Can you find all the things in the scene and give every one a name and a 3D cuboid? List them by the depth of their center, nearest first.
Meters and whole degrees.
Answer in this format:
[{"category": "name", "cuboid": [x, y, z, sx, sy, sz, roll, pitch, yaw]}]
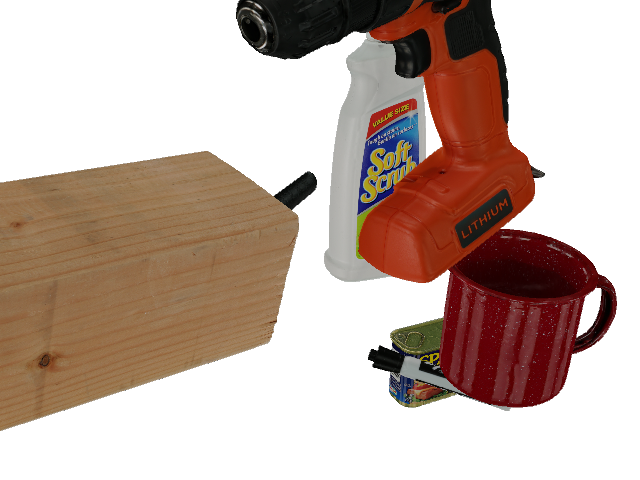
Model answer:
[{"category": "power drill", "cuboid": [0.046, -0.075, 0.514, 0.184, 0.187, 0.057, -34, 43, -30]}, {"category": "wood block", "cuboid": [-0.122, 0.022, 0.564, 0.205, 0.091, 0.090, -14, 39, -43]}, {"category": "mug", "cuboid": [0.130, 0.048, 0.667, 0.117, 0.081, 0.093, -4, 28, -17]}, {"category": "marker", "cuboid": [0.097, 0.111, 0.866, 0.121, 0.020, 0.020, 18, 2, 5]}, {"category": "bleach bottle", "cuboid": [0.052, -0.089, 1.035, 0.102, 0.251, 0.068, -9, 23, -17]}, {"category": "clamp", "cuboid": [-0.063, -0.029, 1.203, 0.120, 0.039, 0.171, -7, 42, 4]}, {"category": "can of meat", "cuboid": [0.135, 0.152, 1.326, 0.101, 0.084, 0.058, -11, 29, -27]}]
